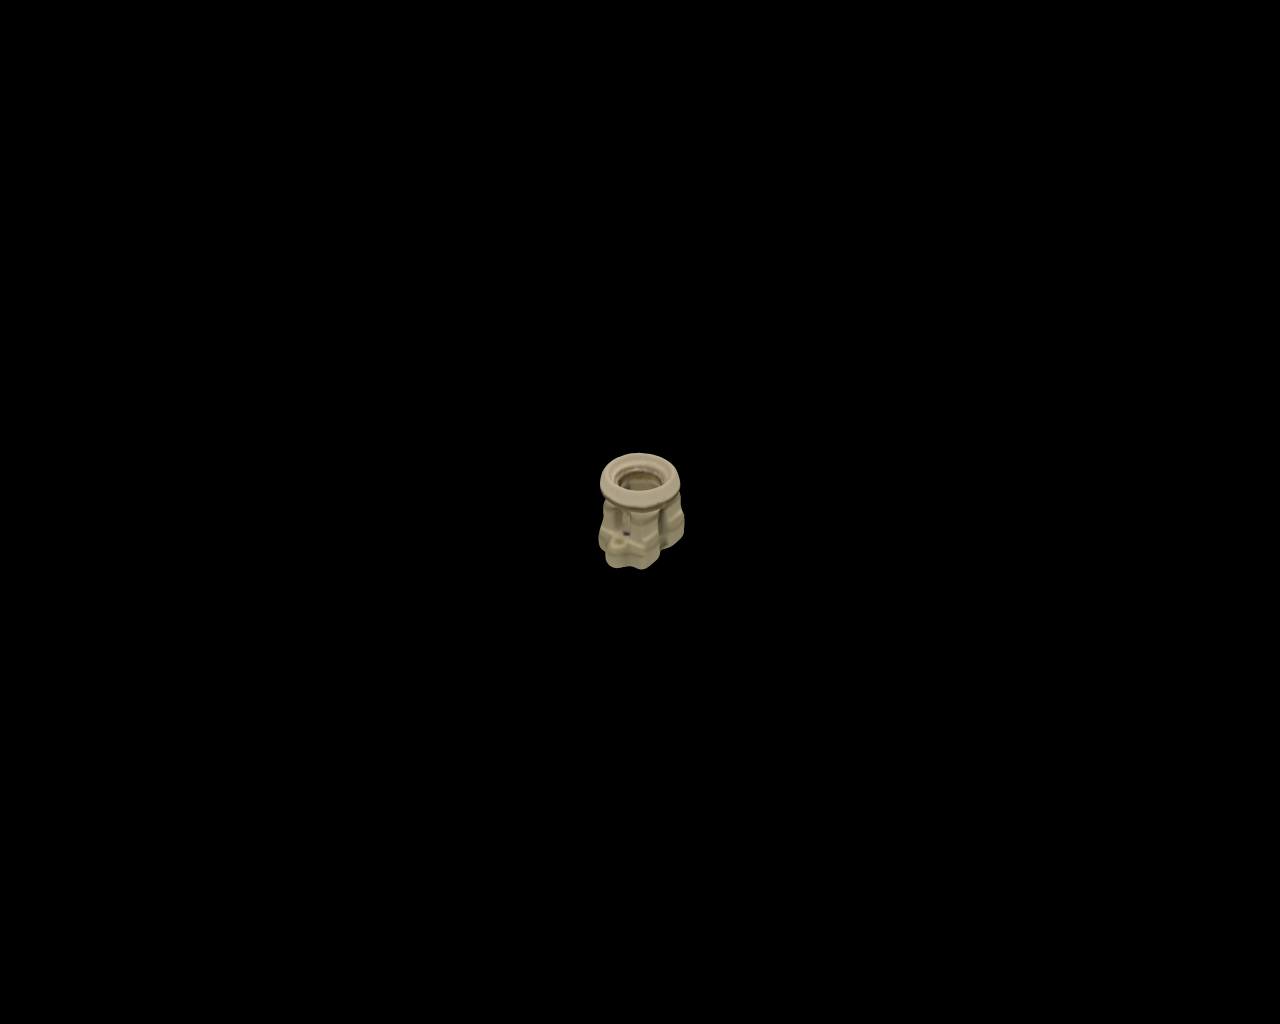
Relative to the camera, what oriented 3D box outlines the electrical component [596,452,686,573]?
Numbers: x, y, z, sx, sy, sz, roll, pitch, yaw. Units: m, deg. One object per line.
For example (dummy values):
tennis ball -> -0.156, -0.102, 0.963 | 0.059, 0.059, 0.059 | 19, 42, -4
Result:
electrical component -> 0.001, -0.003, 0.650 | 0.048, 0.055, 0.066 | 25, 45, 28
